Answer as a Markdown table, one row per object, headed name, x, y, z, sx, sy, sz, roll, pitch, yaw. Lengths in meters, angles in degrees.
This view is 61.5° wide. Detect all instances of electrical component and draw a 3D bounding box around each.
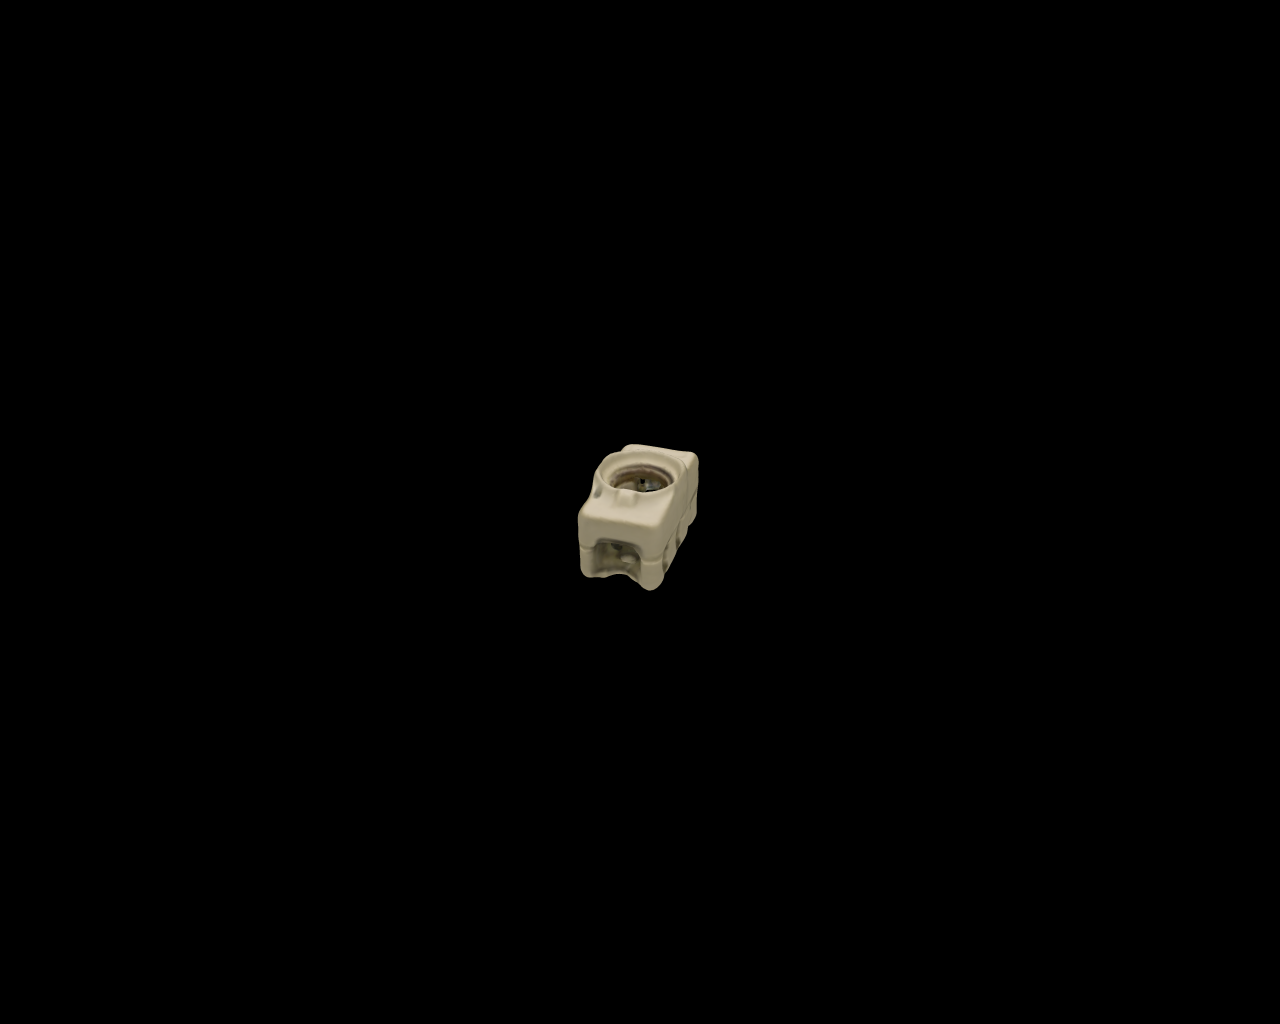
| name | x | y | z | sx | sy | sz | roll | pitch | yaw |
| --- | --- | --- | --- | --- | --- | --- | --- | --- | --- |
| electrical component | 0.001 | -0.003 | 0.650 | 0.050 | 0.055 | 0.090 | 10 | 35 | 15 |
